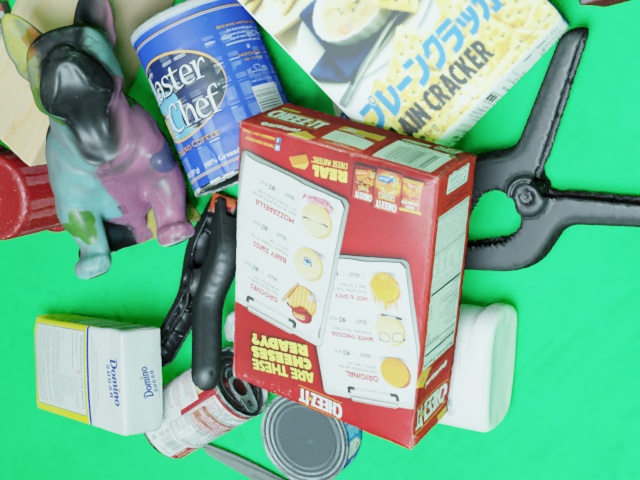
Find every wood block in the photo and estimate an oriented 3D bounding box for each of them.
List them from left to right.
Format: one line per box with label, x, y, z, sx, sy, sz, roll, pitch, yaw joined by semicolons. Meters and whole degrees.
wood block;-0.213;-0.177;0.939;0.090;0.090;0.206;41;117;15

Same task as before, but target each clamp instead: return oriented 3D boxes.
clamp;-0.098;0.046;0.922;0.120;0.039;0.171;25;100;54
clamp;0.169;-0.031;0.797;0.210;0.036;0.164;-43;80;31

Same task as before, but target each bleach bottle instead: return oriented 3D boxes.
bleach bottle;0.032;0.084;0.882;0.251;0.068;0.102;9;104;29

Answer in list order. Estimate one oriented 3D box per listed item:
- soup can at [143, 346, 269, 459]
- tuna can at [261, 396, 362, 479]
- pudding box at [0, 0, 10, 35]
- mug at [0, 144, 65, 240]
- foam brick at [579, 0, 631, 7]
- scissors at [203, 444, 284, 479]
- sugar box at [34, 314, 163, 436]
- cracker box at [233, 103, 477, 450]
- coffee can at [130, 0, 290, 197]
soup can;-0.106;0.149;0.964;0.102;0.068;0.068;-34;84;30
tuna can;-0.007;0.169;0.936;0.086;0.033;0.086;6;104;27
pudding box;-0.338;-0.172;1.035;0.114;0.039;0.090;-17;92;30
mug;-0.289;-0.054;1.010;0.117;0.081;0.093;44;117;13
foam brick;0.204;-0.190;0.722;0.053;0.078;0.051;-10;95;27
scissors;-0.021;0.249;0.971;0.202;0.016;0.096;7;104;27
sugar box;-0.206;0.120;0.985;0.177;0.048;0.093;2;95;49
cracker box;0.021;0.023;0.780;0.164;0.072;0.214;18;119;30
coffee can;-0.081;-0.119;0.874;0.103;0.102;0.140;-23;90;30
